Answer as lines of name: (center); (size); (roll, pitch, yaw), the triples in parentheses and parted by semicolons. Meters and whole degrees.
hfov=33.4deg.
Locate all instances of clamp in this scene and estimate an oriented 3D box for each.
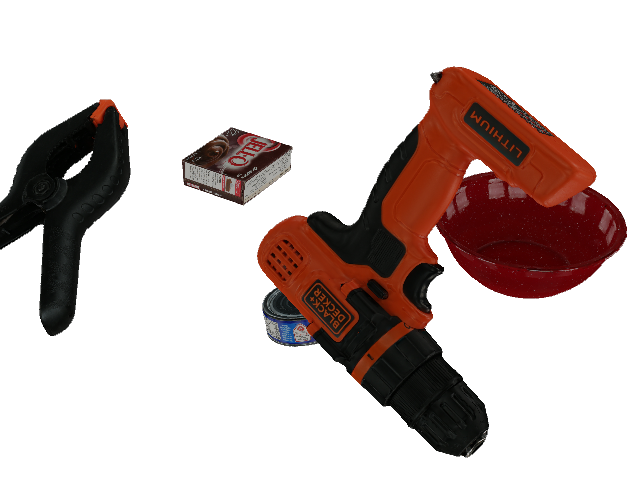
clamp: (-0.188, -0.022, 0.703); (0.120, 0.171, 0.039); (12, -32, 14)

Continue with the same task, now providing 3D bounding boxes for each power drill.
power drill: (0.071, 0.008, 0.626); (0.184, 0.188, 0.057); (45, 19, 17)

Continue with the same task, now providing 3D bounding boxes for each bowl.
bowl: (0.174, 0.001, 0.910); (0.162, 0.055, 0.162); (1, 33, -1)

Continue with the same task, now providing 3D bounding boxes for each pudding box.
pudding box: (-0.100, -0.091, 1.291); (0.090, 0.039, 0.113); (18, 37, 23)

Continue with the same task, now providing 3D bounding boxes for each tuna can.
tuna can: (-0.017, 0.074, 1.116); (0.086, 0.034, 0.086); (-9, 26, 4)
